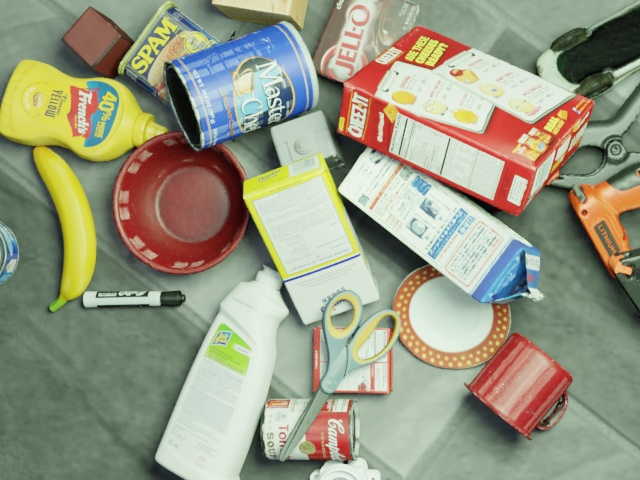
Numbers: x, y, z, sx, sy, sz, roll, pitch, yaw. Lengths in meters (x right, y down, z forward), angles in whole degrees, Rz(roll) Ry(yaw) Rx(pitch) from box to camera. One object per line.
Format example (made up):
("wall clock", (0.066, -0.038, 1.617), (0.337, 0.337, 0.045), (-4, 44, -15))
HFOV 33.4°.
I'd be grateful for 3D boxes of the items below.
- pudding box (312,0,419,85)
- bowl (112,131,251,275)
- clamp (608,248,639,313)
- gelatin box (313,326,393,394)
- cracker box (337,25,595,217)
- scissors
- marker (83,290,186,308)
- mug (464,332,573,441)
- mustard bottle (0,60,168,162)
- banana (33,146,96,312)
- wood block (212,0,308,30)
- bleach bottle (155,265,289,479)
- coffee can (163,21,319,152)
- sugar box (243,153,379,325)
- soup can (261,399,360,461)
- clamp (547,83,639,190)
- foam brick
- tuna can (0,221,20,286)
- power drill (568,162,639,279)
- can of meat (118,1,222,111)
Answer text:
("pudding box", (0.050, -0.224, 1.192), (0.090, 0.039, 0.113), (23, 94, 8))
("bowl", (-0.151, -0.042, 1.216), (0.162, 0.055, 0.162), (0, 90, 9))
("clamp", (0.397, 0.067, 1.110), (0.210, 0.036, 0.165), (13, 105, -4))
("gelatin box", (0.038, 0.134, 1.199), (0.089, 0.030, 0.073), (0, 88, 9))
("cracker box", (0.149, -0.126, 1.098), (0.214, 0.164, 0.072), (27, 133, 19))
("scissors", (0.002, 0.136, 1.153), (0.201, 0.016, 0.096), (-42, 98, -10))
("marker", (-0.216, 0.069, 1.245), (0.121, 0.020, 0.020), (-1, 90, 9))
("mug", (0.223, 0.160, 1.147), (0.117, 0.093, 0.081), (39, 91, -24))
("mustard bottle", (-0.268, -0.142, 1.233), (0.192, 0.058, 0.096), (14, 79, 8))
("banana", (-0.297, -0.016, 1.249), (0.070, 0.037, 0.198), (-5, 89, 9))
("wood block", (-0.049, -0.348, 1.183), (0.091, 0.090, 0.206), (11, 92, 9))
("bleach bottle", (-0.093, 0.152, 1.202), (0.103, 0.068, 0.251), (24, 92, 18))
("coffee can", (-0.086, -0.167, 1.158), (0.140, 0.103, 0.103), (-22, 86, -16))
("sugar box", (-0.008, 0.001, 1.159), (0.093, 0.048, 0.176), (-19, 121, 8))
("soup can", (-0.010, 0.211, 1.188), (0.102, 0.068, 0.068), (-1, 90, 10))
("clamp", (0.318, -0.110, 1.150), (0.171, 0.039, 0.120), (-15, 88, 5))
("foam brick", (-0.249, -0.225, 1.222), (0.053, 0.078, 0.051), (43, 95, 5))
("tuna can", (-0.404, 0.016, 1.268), (0.086, 0.033, 0.086), (0, 90, 9))
("power drill", (0.372, -0.037, 1.119), (0.188, 0.057, 0.184), (-31, 106, 11))
("can of meat", (-0.166, -0.206, 1.219), (0.084, 0.057, 0.102), (38, 96, 5))
